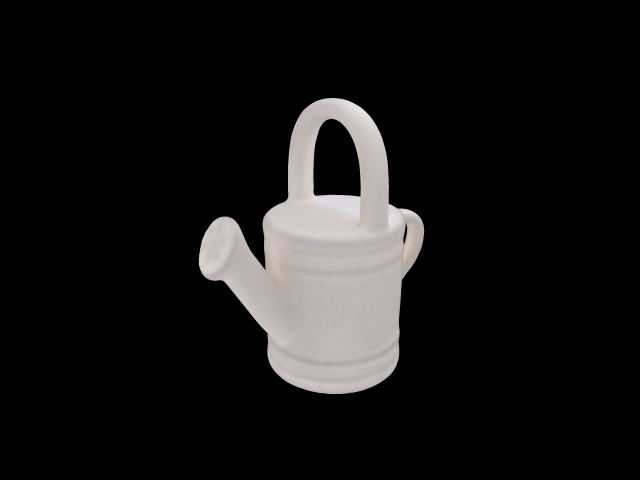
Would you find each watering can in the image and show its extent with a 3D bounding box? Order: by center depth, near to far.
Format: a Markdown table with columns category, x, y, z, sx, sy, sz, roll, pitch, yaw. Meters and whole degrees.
| category | x | y | z | sx | sy | sz | roll | pitch | yaw |
| --- | --- | --- | --- | --- | --- | --- | --- | --- | --- |
| watering can | 0.005 | 0.002 | 0.398 | 0.100 | 0.194 | 0.173 | 13 | 25 | 31 |
